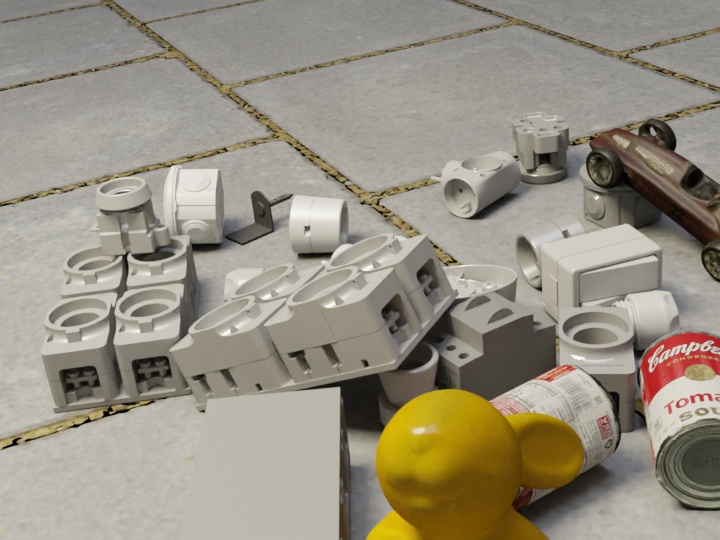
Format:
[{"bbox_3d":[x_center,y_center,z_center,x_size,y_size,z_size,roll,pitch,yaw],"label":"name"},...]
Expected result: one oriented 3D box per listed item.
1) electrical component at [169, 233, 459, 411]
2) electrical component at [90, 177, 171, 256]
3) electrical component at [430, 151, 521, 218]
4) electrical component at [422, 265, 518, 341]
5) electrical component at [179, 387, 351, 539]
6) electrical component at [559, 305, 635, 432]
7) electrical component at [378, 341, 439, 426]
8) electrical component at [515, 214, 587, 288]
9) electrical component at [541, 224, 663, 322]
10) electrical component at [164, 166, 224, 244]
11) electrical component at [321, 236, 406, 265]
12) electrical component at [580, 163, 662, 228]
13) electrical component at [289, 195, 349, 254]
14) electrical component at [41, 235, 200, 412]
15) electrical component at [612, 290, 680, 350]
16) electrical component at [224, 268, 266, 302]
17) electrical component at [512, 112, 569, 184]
[{"bbox_3d":[-0.038,0.035,0.782,0.186,0.060,0.105,-16,17,36],"label":"electrical component"},{"bbox_3d":[-0.200,-0.047,0.921,0.066,0.055,0.048,-4,27,5],"label":"electrical component"},{"bbox_3d":[0.109,-0.090,1.089,0.079,0.044,0.077,16,35,38],"label":"electrical component"},{"bbox_3d":[0.075,0.026,0.845,0.099,0.064,0.099,-5,27,3],"label":"electrical component"},{"bbox_3d":[-0.052,0.141,0.649,0.089,0.061,0.150,-5,27,2],"label":"electrical component"},{"bbox_3d":[0.166,0.065,0.758,0.050,0.055,0.089,-1,27,11],"label":"electrical component"},{"bbox_3d":[0.034,0.083,0.751,0.045,0.055,0.045,-5,26,3],"label":"electrical component"},{"bbox_3d":[0.164,-0.015,0.918,0.047,0.055,0.055,-17,29,-13],"label":"electrical component"},{"bbox_3d":[0.200,0.007,0.856,0.096,0.061,0.061,-13,28,-14],"label":"electrical component"},{"bbox_3d":[-0.163,-0.062,1.058,0.051,0.080,0.080,-1,27,-1],"label":"electrical component"},{"bbox_3d":[0.000,0.000,0.937,0.077,0.043,0.079,-28,34,-35],"label":"electrical component"},{"bbox_3d":[0.250,-0.076,1.022,0.080,0.051,0.080,-5,27,3],"label":"electrical component"},{"bbox_3d":[-0.038,-0.042,1.018,0.047,0.055,0.055,2,28,9],"label":"electrical component"},{"bbox_3d":[-0.194,0.034,0.893,0.105,0.060,0.186,-8,27,-2],"label":"electrical component"},{"bbox_3d":[0.207,0.040,0.812,0.062,0.043,0.043,-8,27,0],"label":"electrical component"},{"bbox_3d":[-0.082,0.020,0.917,0.062,0.043,0.043,-1,27,8],"label":"electrical component"},{"bbox_3d":[0.190,-0.126,1.127,0.058,0.057,0.078,-7,27,0],"label":"electrical component"}]
